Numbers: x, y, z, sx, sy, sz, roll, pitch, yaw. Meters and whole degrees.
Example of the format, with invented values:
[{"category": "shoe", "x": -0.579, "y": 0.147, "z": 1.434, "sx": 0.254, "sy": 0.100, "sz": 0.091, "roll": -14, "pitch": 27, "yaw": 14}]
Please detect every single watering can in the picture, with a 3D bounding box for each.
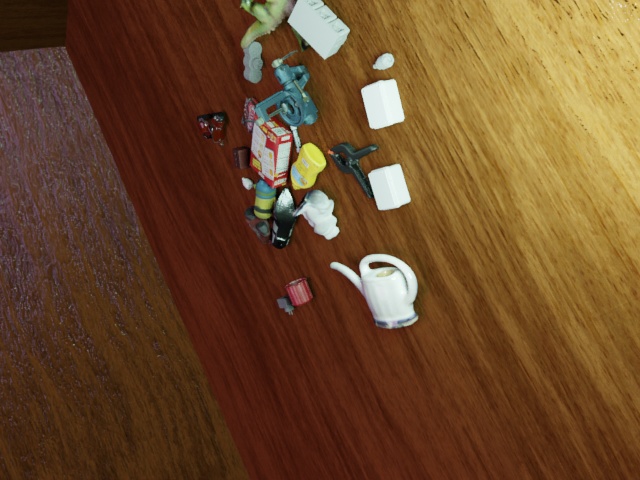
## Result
[{"category": "watering can", "x": 0.168, "y": 0.149, "z": 1.538, "sx": 0.346, "sy": 0.105, "sz": 0.223, "roll": -6, "pitch": 102, "yaw": 54}]

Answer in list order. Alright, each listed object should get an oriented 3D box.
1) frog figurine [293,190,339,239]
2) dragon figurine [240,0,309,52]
[{"category": "frog figurine", "x": 0.005, "y": -0.085, "z": 1.684, "sx": 0.159, "sy": 0.125, "sz": 0.135, "roll": 32, "pitch": 135, "yaw": -9}, {"category": "dragon figurine", "x": -0.112, "y": -0.662, "z": 1.533, "sx": 0.245, "sy": 0.124, "sz": 0.402, "roll": 51, "pitch": 144, "yaw": 12}]
